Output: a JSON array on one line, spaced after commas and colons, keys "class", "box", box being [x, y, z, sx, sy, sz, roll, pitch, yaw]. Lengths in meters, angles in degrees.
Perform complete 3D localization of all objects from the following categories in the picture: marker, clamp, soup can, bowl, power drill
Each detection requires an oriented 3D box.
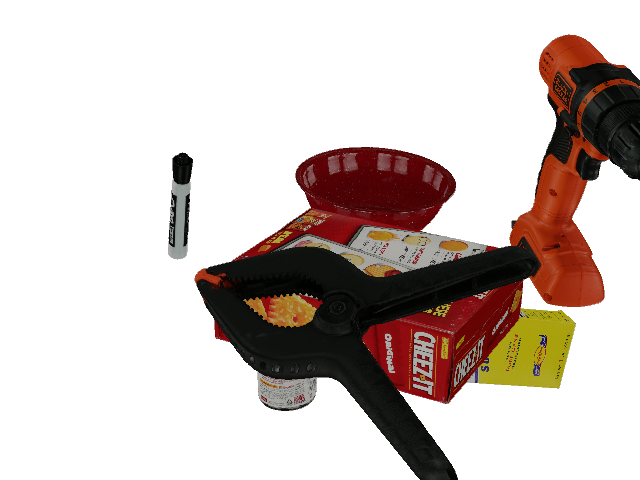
[{"class": "marker", "box": [-0.132, -0.032, 1.007, 0.020, 0.121, 0.020, 6, 41, -5]}, {"class": "clamp", "box": [0.022, 0.045, 0.661, 0.210, 0.164, 0.036, 20, -32, 26]}, {"class": "soup can", "box": [-0.039, 0.132, 1.205, 0.068, 0.102, 0.068, -1, 25, 0]}, {"class": "bowl", "box": [0.054, -0.040, 1.082, 0.162, 0.055, 0.162, 3, 27, -2]}, {"class": "power drill", "box": [0.206, -0.044, 0.824, 0.057, 0.188, 0.184, 1, 34, -10]}]

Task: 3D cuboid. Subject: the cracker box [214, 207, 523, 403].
[{"class": "cracker box", "box": [0.042, 0.048, 0.892, 0.214, 0.072, 0.163, 13, 27, 27]}]

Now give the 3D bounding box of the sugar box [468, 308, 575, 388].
[{"class": "sugar box", "box": [0.217, 0.128, 1.307, 0.176, 0.093, 0.048, 4, 17, -18]}]
